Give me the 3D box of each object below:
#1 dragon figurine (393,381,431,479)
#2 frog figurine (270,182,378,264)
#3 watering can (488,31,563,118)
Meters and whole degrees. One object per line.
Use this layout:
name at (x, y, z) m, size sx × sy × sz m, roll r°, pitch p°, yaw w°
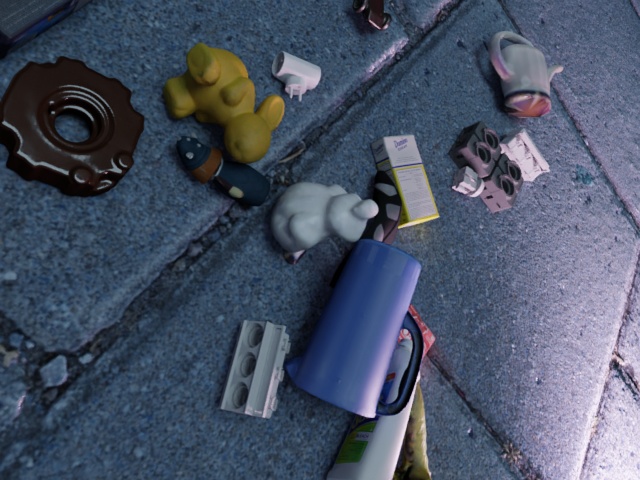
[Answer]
dragon figurine at (0.177, 0.443, 0.846) m, size 0.238 × 0.121 × 0.420 m, roll 48°, pitch 45°, yaw -38°
frog figurine at (0.002, -0.040, 0.797) m, size 0.139 × 0.158 × 0.122 m, roll -36°, pitch 99°, yaw -38°
watering can at (0.566, -0.428, 1.368) m, size 0.347 × 0.103 × 0.227 m, roll 7°, pitch 74°, yaw -35°
